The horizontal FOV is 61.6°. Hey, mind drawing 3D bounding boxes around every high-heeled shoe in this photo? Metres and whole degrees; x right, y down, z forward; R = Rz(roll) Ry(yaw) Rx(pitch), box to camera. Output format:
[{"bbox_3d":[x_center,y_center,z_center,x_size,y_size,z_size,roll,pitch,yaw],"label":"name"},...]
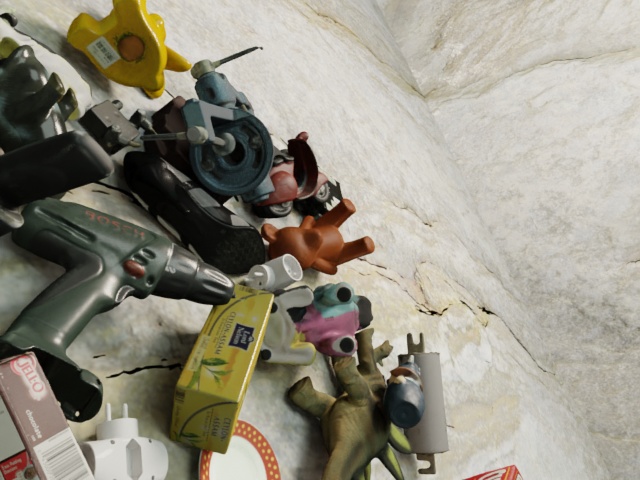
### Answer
[{"bbox_3d":[-0.176,-0.034,0.763,0.145,0.086,0.248,39,-6,31],"label":"high-heeled shoe"}]

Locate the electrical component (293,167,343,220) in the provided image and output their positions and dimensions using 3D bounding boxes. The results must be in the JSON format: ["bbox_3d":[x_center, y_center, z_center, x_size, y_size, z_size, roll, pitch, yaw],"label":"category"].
[{"bbox_3d":[-0.002,-0.083,1.098,0.114,0.058,0.134,33,37,-40],"label":"electrical component"}]

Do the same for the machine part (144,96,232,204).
[{"bbox_3d":[-0.186,-0.139,0.834,0.179,0.056,0.179,40,33,-33],"label":"machine part"}]

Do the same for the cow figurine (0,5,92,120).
[{"bbox_3d":[-0.340,-0.209,0.619,0.167,0.068,0.098,49,22,-27],"label":"cow figurine"}]

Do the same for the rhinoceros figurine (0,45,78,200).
[{"bbox_3d":[-0.311,-0.130,0.557,0.073,0.112,0.190,-142,-150,-75],"label":"rhinoceros figurine"}]

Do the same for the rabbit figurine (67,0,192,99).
[{"bbox_3d":[-0.268,-0.297,0.796,0.162,0.122,0.173,42,13,-37],"label":"rabbit figurine"}]

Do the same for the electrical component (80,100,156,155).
[{"bbox_3d":[-0.266,-0.151,0.713,0.078,0.045,0.102,54,22,-12],"label":"electrical component"}]

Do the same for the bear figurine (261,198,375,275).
[{"bbox_3d":[-0.005,0.000,0.932,0.120,0.132,0.195,64,20,12],"label":"bear figurine"}]

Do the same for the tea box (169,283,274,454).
[{"bbox_3d":[-0.108,0.139,0.614,0.068,0.098,0.170,15,36,-2],"label":"tea box"}]

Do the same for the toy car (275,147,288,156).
[{"bbox_3d":[-0.104,-0.158,1.001,0.201,0.056,0.073,33,30,-45],"label":"toy car"}]

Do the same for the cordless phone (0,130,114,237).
[{"bbox_3d":[-0.276,-0.071,0.436,0.089,0.184,0.146,-85,153,-43],"label":"cordless phone"}]

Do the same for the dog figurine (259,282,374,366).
[{"bbox_3d":[-0.009,0.122,0.828,0.219,0.192,0.108,96,-14,-86],"label":"dog figurine"}]

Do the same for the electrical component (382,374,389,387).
[{"bbox_3d":[0.127,0.292,0.974,0.063,0.021,0.094,33,36,-44],"label":"electrical component"}]

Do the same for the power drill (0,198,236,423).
[{"bbox_3d":[-0.203,0.062,0.520,0.232,0.086,0.207,31,44,-16],"label":"power drill"}]

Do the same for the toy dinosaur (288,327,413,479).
[{"bbox_3d":[0.053,0.267,0.776,0.198,0.105,0.471,59,26,-2],"label":"toy dinosaur"}]

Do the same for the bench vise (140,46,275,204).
[{"bbox_3d":[-0.134,-0.154,0.728,0.240,0.129,0.223,-33,112,-79],"label":"bench vise"}]

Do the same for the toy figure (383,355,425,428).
[{"bbox_3d":[0.125,0.220,0.794,0.058,0.064,0.154,14,11,7],"label":"toy figure"}]

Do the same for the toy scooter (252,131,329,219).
[{"bbox_3d":[-0.053,-0.117,0.945,0.184,0.075,0.135,-22,115,-45],"label":"toy scooter"}]

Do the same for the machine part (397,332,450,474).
[{"bbox_3d":[0.184,0.287,0.957,0.079,0.079,0.243,18,65,-54],"label":"machine part"}]
